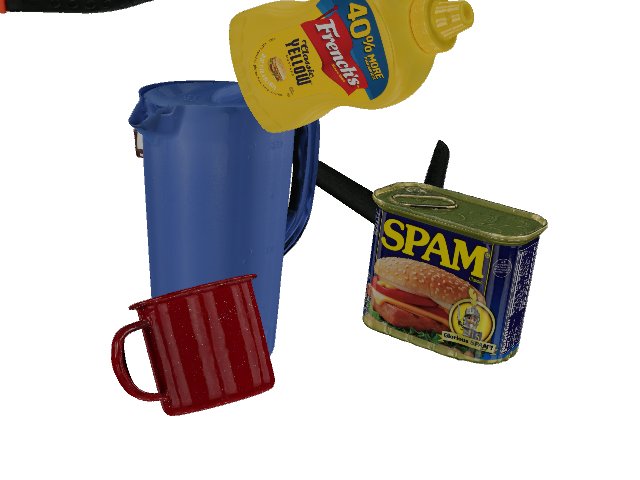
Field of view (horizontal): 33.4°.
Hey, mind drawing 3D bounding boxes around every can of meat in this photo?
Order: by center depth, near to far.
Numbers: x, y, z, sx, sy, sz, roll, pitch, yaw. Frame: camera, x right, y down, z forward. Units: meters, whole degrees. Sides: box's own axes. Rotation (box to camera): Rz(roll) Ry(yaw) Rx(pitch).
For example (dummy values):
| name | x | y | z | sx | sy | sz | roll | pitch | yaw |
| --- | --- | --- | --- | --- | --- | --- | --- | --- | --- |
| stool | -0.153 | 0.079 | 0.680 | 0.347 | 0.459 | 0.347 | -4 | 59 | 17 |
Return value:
| name | x | y | z | sx | sy | sz | roll | pitch | yaw |
| --- | --- | --- | --- | --- | --- | --- | --- | --- | --- |
| can of meat | 0.077 | 0.019 | 0.641 | 0.102 | 0.084 | 0.057 | 18 | 23 | 30 |

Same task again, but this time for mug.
| name | x | y | z | sx | sy | sz | roll | pitch | yaw |
| --- | --- | --- | --- | --- | --- | --- | --- | --- | --- |
| mug | -0.089 | 0.076 | 0.741 | 0.117 | 0.081 | 0.093 | -12 | -4 | -36 |

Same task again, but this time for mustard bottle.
| name | x | y | z | sx | sy | sz | roll | pitch | yaw |
| --- | --- | --- | --- | --- | --- | --- | --- | --- | --- |
| mustard bottle | 0.024 | -0.140 | 0.766 | 0.192 | 0.096 | 0.058 | -8 | 13 | 39 |

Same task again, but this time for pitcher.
| name | x | y | z | sx | sy | sz | roll | pitch | yaw |
| --- | --- | --- | --- | --- | --- | --- | --- | --- | --- |
| pitcher | -0.081 | -0.016 | 0.927 | 0.149 | 0.243 | 0.145 | 3 | 17 | 2 |

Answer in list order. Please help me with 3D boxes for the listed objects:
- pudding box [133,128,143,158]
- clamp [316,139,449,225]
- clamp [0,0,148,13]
| name | x | y | z | sx | sy | sz | roll | pitch | yaw |
| --- | --- | --- | --- | --- | --- | --- | --- | --- | --- |
| pudding box | -0.154 | -0.126 | 1.247 | 0.090 | 0.039 | 0.113 | 11 | 31 | 14 |
| clamp | 0.084 | -0.019 | 1.110 | 0.164 | 0.210 | 0.036 | -6 | -36 | -15 |
| clamp | -0.104 | -0.157 | 0.602 | 0.171 | 0.039 | 0.120 | -10 | 24 | -25 |
